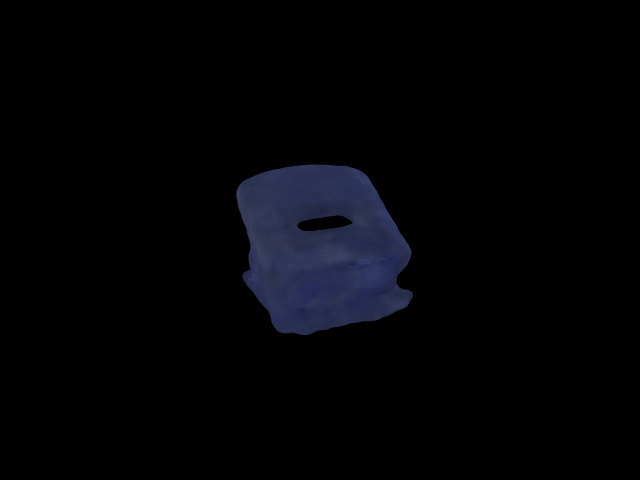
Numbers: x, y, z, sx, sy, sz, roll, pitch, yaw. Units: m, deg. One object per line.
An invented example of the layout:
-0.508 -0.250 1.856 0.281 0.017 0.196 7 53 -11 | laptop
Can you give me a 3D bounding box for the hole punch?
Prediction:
0.004 0.001 0.400 0.109 0.091 0.100 -9 24 -22 | hole punch
